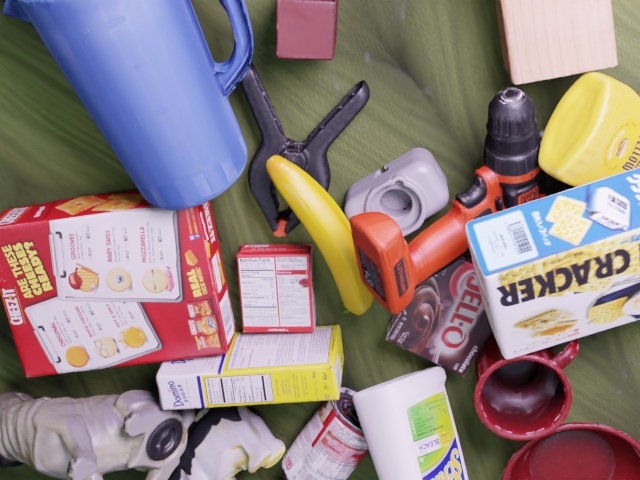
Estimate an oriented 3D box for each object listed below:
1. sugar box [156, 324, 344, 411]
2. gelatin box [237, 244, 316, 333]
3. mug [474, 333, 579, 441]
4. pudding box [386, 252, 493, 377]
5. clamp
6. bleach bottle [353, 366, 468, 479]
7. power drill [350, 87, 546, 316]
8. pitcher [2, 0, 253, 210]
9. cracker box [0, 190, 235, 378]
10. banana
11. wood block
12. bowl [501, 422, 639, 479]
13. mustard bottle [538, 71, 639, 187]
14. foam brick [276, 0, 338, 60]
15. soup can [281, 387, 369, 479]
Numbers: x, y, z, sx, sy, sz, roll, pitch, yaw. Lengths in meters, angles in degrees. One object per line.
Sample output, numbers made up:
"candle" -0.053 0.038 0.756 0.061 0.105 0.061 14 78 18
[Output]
"sugar box" -0.067 0.127 1.068 0.176 0.093 0.048 -6 110 8
"gelatin box" -0.043 0.048 1.069 0.073 0.030 0.089 -1 112 6
"mug" 0.205 0.130 1.052 0.093 0.081 0.117 43 108 -12
"pudding box" 0.130 0.067 1.057 0.090 0.039 0.114 26 112 -7
"clamp" -0.015 -0.085 1.011 0.120 0.039 0.171 4 118 6
"bleach bottle" 0.113 0.258 1.048 0.068 0.102 0.251 -23 82 43
"power drill" 0.119 -0.029 0.946 0.187 0.057 0.184 -29 137 -15
"pitcher" -0.142 -0.149 0.921 0.149 0.144 0.242 16 144 39
"cracker box" -0.203 0.039 1.057 0.214 0.072 0.164 -8 109 8
"banana" 0.009 0.006 1.008 0.070 0.037 0.197 5 132 41
"wood block" 0.189 -0.248 0.904 0.090 0.090 0.206 -10 110 8
"bowl" 0.265 0.248 1.107 0.162 0.055 0.162 2 111 4
"mustard bottle" 0.286 -0.075 0.953 0.191 0.058 0.096 18 103 -35
"foam brick" -0.011 -0.193 0.948 0.051 0.078 0.053 3 111 2
"soup can" 0.013 0.213 1.107 0.068 0.068 0.102 32 111 -8
